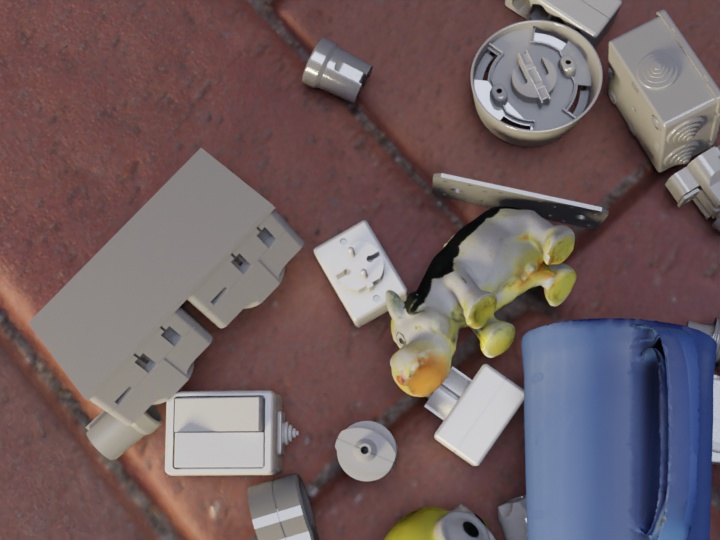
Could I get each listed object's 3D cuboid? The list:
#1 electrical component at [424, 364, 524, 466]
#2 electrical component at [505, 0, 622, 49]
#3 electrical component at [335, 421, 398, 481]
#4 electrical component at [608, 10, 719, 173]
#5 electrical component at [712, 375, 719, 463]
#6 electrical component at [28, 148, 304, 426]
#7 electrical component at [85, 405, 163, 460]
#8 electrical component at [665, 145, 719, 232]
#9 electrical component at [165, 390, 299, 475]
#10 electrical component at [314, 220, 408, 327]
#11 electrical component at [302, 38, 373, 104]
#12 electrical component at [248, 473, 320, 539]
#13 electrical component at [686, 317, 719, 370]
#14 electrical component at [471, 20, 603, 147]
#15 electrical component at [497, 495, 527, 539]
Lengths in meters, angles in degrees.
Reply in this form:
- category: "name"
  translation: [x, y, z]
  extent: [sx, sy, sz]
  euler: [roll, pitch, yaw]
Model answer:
- category: "electrical component"
  translation: [0.074, 0.098, 0.806]
  extent: [0.077, 0.047, 0.065]
  euler: [35, 83, 9]
- category: "electrical component"
  translation: [0.173, -0.228, 0.861]
  extent: [0.083, 0.047, 0.075]
  euler: [36, 83, 9]
- category: "electrical component"
  translation: [0.005, 0.132, 0.786]
  extent: [0.043, 0.081, 0.043]
  euler: [-1, 79, 3]
- category: "electrical component"
  translation: [0.228, -0.132, 0.814]
  extent: [0.048, 0.099, 0.099]
  euler: [-27, 68, 2]
- category: "electrical component"
  translation: [0.286, 0.118, 0.783]
  extent: [0.096, 0.061, 0.061]
  euler: [12, 81, 5]
- category: "electrical component"
  translation: [-0.142, 0.013, 0.803]
  extent: [0.186, 0.060, 0.105]
  euler: [-46, 47, -5]
- category: "electrical component"
  translation: [-0.181, 0.117, 0.821]
  extent: [0.046, 0.040, 0.040]
  euler: [-41, 80, 0]
- category: "electrical component"
  translation: [0.283, -0.064, 0.820]
  extent: [0.078, 0.058, 0.057]
  euler: [-31, 76, -3]
- category: "electrical component"
  translation: [-0.095, 0.122, 0.804]
  extent: [0.096, 0.061, 0.061]
  euler: [-1, 79, 3]
- category: "electrical component"
  translation: [0.000, 0.000, 0.813]
  extent: [0.047, 0.076, 0.065]
  euler: [-30, 79, -2]
- category: "electrical component"
  translation: [-0.018, -0.159, 0.864]
  extent: [0.046, 0.040, 0.040]
  euler: [27, 82, 1]
- category: "electrical component"
  translation: [-0.062, 0.226, 0.787]
  extent: [0.074, 0.052, 0.138]
  euler: [-17, 79, 0]
- category: "electrical component"
  translation: [0.275, 0.054, 0.805]
  extent: [0.062, 0.048, 0.048]
  euler: [15, 81, 13]
- category: "electrical component"
  translation: [0.135, -0.145, 0.839]
  extent: [0.099, 0.064, 0.099]
  euler: [-1, 79, 3]
- category: "electrical component"
  translation: [0.129, 0.196, 0.787]
  extent: [0.043, 0.043, 0.062]
  euler: [-18, 80, 0]
